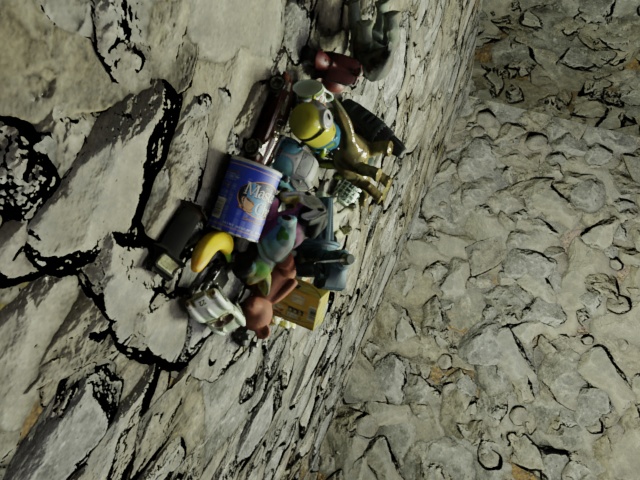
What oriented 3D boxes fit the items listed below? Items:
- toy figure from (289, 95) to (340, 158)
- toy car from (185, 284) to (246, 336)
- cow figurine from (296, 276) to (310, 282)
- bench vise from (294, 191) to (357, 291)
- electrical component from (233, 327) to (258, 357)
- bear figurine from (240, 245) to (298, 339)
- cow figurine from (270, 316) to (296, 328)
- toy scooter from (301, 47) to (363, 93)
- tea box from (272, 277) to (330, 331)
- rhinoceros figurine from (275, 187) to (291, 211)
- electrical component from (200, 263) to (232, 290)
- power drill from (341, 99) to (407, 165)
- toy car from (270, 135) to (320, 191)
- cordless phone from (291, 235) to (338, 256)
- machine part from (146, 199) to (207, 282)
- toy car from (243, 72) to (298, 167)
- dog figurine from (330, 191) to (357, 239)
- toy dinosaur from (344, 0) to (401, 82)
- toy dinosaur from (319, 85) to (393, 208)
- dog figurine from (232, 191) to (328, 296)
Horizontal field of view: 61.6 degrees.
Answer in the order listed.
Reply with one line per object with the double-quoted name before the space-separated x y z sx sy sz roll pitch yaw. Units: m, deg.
"toy figure" -0.006 -0.229 1.137 0.089 0.082 0.180 -45 164 0
"toy car" -0.209 0.147 1.095 0.073 0.056 0.201 -26 155 -1
"cow figurine" -0.053 0.064 1.491 0.195 0.086 0.127 -39 150 -58
"bench vise" 0.007 -0.002 1.265 0.224 0.129 0.240 163 -67 -66
"electrical component" -0.182 0.245 1.347 0.078 0.045 0.102 -60 160 -25
"bear figurine" -0.137 0.118 1.241 0.196 0.120 0.131 -59 156 -16
"cow figurine" -0.104 0.194 1.491 0.167 0.068 0.098 39 66 -75
"toy scooter" 0.043 -0.376 1.212 0.184 0.135 0.075 8 101 -73
"tea box" -0.071 0.152 1.377 0.068 0.170 0.098 -32 140 -61
"rhinoceros figurine" -0.101 -0.053 1.226 0.190 0.073 0.112 72 40 -63
"electrical component" -0.214 0.078 1.114 0.094 0.021 0.063 -58 158 -29
"power drill" 0.129 -0.268 1.488 0.086 0.232 0.207 -42 170 -14
"toy car" -0.054 -0.156 1.213 0.109 0.103 0.161 -65 160 -14
"cordless phone" -0.017 -0.028 1.380 0.089 0.147 0.184 -53 159 -65
"machine part" -0.244 0.000 0.920 0.139 0.039 0.084 -64 153 -13
"toy car" -0.093 -0.239 1.091 0.202 0.053 0.089 -68 159 -5
"dog figurine" -0.004 -0.045 1.524 0.190 0.121 0.172 -23 129 -48
"toy dinosaur" 0.125 -0.440 1.250 0.405 0.131 0.191 -86 168 -51
"toy dinosaur" 0.080 -0.220 1.382 0.105 0.199 0.470 -62 161 -23
"dog figurine" -0.091 0.011 1.144 0.191 0.109 0.219 -13 137 -44
